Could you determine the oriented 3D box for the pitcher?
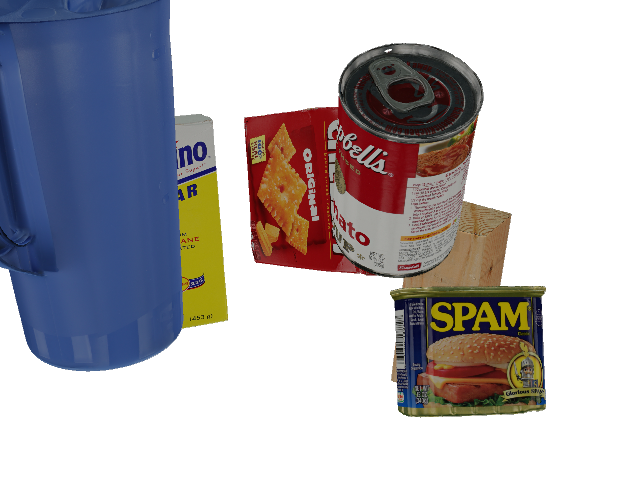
[{"bbox_3d":[-0.158,-0.038,0.683,0.149,0.243,0.145,-9,24,-15],"label":"pitcher"}]

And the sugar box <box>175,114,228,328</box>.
[{"bbox_3d":[-0.132,-0.013,0.897,0.093,0.176,0.048,-9,18,-20],"label":"sugar box"}]

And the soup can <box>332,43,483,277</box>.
[{"bbox_3d":[0.041,-0.038,0.535,0.068,0.068,0.102,0,-41,-2],"label":"soup can"}]

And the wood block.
[{"bbox_3d":[0.148,0.066,1.217,0.090,0.206,0.090,16,25,25],"label":"wood block"}]

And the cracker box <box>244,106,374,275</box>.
[{"bbox_3d":[0.004,-0.053,1.093,0.071,0.164,0.214,-6,6,-33],"label":"cracker box"}]

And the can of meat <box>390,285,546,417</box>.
[{"bbox_3d":[0.100,0.074,0.714,0.102,0.084,0.057,0,-6,-12],"label":"can of meat"}]
